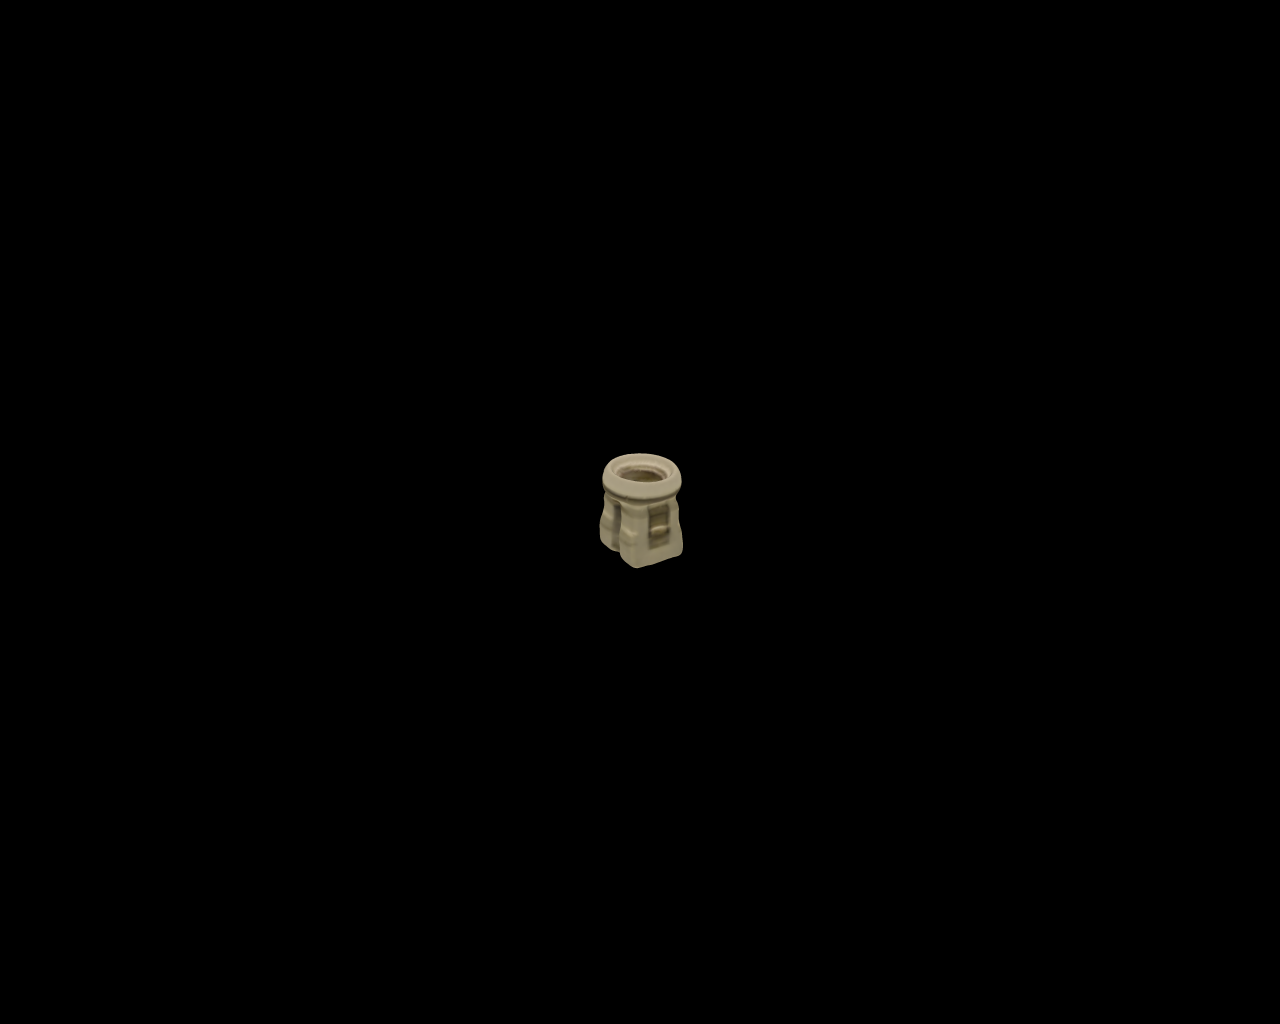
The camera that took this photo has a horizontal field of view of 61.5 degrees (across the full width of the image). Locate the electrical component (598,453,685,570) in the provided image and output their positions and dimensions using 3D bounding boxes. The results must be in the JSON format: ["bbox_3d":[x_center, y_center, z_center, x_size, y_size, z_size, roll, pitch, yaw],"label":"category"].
[{"bbox_3d":[0.001,-0.003,0.650,0.048,0.055,0.066,-16,31,-28],"label":"electrical component"}]
